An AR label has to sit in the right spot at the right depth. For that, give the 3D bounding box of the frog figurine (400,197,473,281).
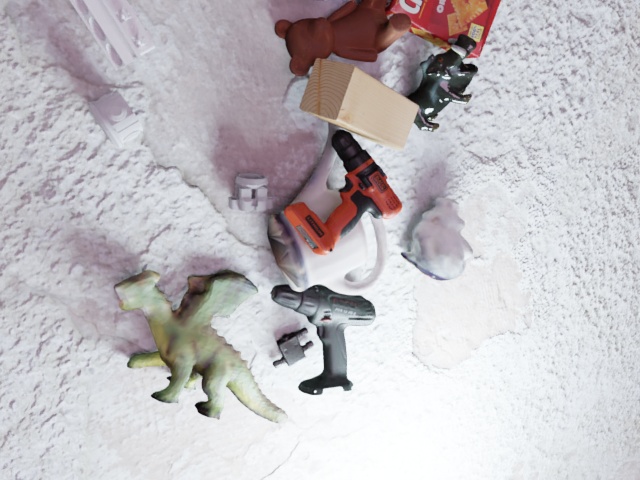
[{"bbox_3d":[0.257,-0.001,1.066,0.137,0.124,0.157,25,106,-7],"label":"frog figurine"}]

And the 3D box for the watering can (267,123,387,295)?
[{"bbox_3d":[0.003,-0.048,0.960,0.226,0.104,0.345,-22,99,-18],"label":"watering can"}]

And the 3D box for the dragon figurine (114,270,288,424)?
[{"bbox_3d":[-0.189,0.177,0.939,0.407,0.123,0.244,26,85,-28],"label":"dragon figurine"}]
